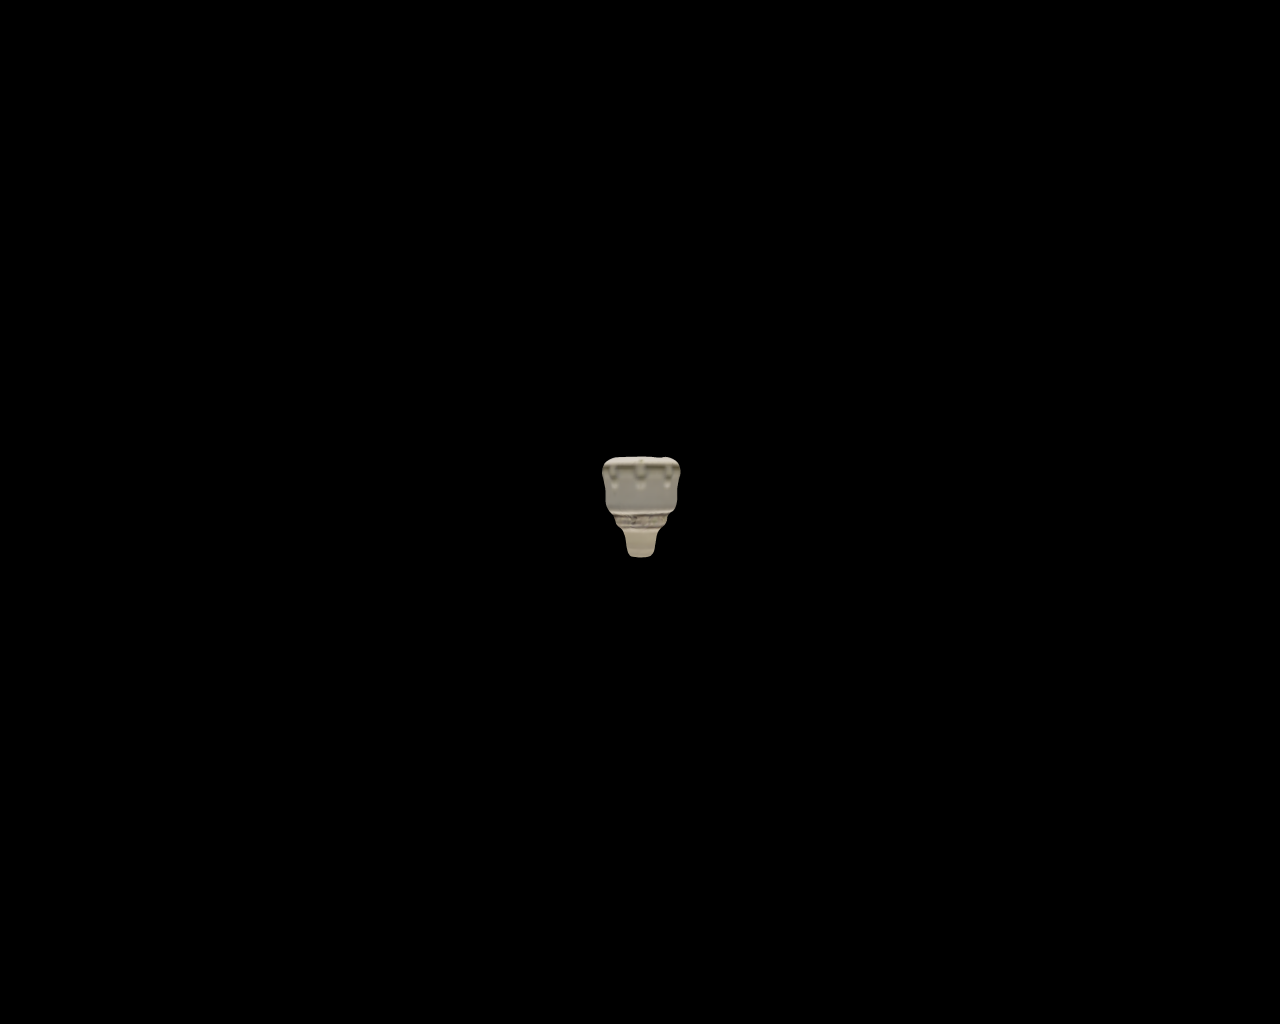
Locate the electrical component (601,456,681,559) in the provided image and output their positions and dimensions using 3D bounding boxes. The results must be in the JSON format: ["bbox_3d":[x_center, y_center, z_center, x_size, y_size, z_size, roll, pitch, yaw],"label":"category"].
[{"bbox_3d":[0.001,-0.003,0.650,0.048,0.062,0.048,0,0,0],"label":"electrical component"}]
